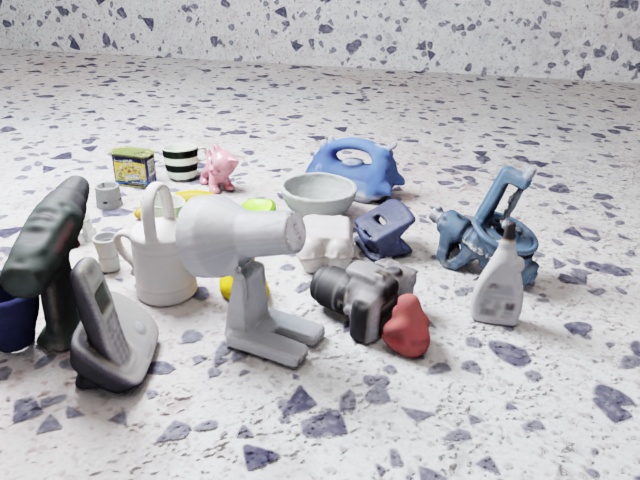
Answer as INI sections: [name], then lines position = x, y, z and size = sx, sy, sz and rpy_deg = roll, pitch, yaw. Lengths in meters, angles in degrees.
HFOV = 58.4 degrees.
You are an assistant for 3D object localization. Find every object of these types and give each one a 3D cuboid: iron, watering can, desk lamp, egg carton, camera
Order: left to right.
[watering can]
position = -0.246, 0.000, 0.922
size = 0.173, 0.194, 0.100
rpy_deg = -4, 28, -13
[desk lamp]
position = -0.096, 0.046, 0.822
size = 0.202, 0.214, 0.118
rpy_deg = 13, 29, 21
[egg carton]
position = 0.010, 0.004, 1.071
size = 0.107, 0.069, 0.150
rpy_deg = 2, 27, 0
[iron]
position = 0.071, -0.184, 1.365
size = 0.257, 0.141, 0.119
rpy_deg = 15, 30, 24
[camera]
position = 0.064, 0.073, 0.905
size = 0.136, 0.101, 0.143
rpy_deg = 20, 32, 30

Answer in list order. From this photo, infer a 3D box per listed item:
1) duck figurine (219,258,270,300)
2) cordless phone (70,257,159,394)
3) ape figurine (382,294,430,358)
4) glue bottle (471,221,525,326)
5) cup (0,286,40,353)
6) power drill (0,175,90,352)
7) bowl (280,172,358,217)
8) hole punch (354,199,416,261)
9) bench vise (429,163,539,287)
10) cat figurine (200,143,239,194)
[duck figurine]
position = -0.126, 0.051, 0.949
size = 0.078, 0.086, 0.104
rpy_deg = -19, 34, -35
[cordless phone]
position = -0.274, 0.091, 0.750
size = 0.094, 0.185, 0.147
rpy_deg = 0, 27, -5
[ape figurine]
position = 0.128, 0.118, 0.832
size = 0.078, 0.092, 0.076
rpy_deg = -6, 28, -16
[glue bottle]
position = 0.282, 0.051, 0.886
size = 0.078, 0.173, 0.037
rpy_deg = 8, 28, 11
[cup]
position = -0.448, 0.105, 0.808
size = 0.117, 0.095, 0.092
rpy_deg = 15, 30, 23
[power drill]
position = -0.370, 0.040, 0.818
size = 0.075, 0.208, 0.229
rpy_deg = 1, 27, -3
[bowl]
position = -0.003, -0.085, 1.237
size = 0.167, 0.075, 0.167
rpy_deg = 2, 27, -1
[hole punch]
position = 0.123, -0.022, 1.107
size = 0.101, 0.091, 0.108
rpy_deg = -8, 29, -19
[bench vise]
position = 0.290, -0.035, 1.004
size = 0.207, 0.220, 0.122
rpy_deg = 11, 28, 16
[cat figurine]
position = -0.239, -0.176, 1.351
size = 0.067, 0.118, 0.127
rpy_deg = -15, 32, -29
